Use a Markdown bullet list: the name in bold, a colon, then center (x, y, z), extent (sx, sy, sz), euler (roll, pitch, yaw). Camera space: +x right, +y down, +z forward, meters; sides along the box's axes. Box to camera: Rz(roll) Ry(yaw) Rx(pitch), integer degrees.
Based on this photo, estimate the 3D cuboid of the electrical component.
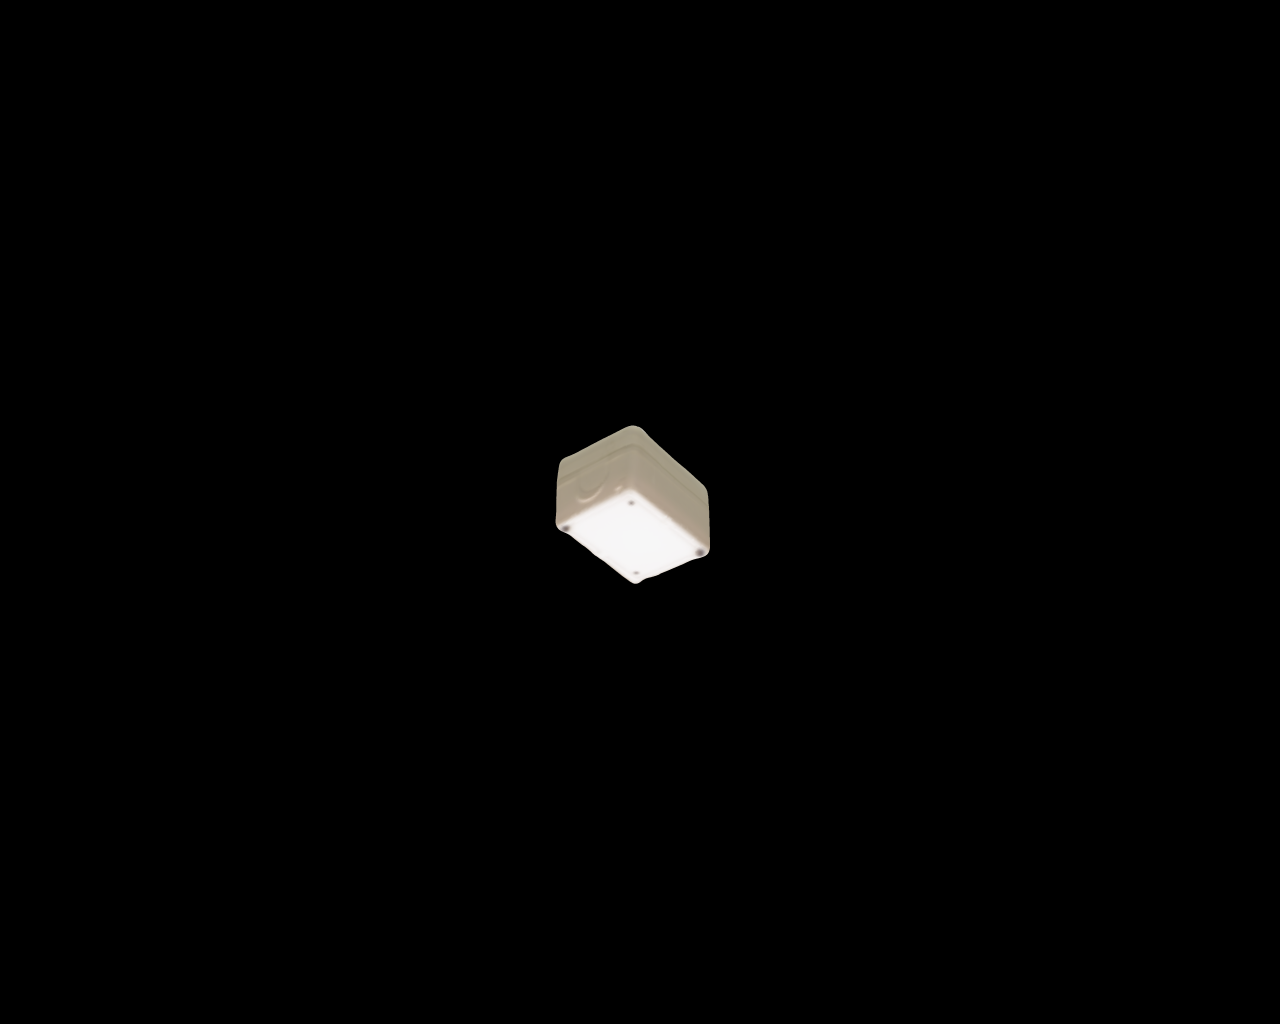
- **electrical component**: center (0.001, -0.003, 0.650), extent (0.061, 0.061, 0.096), euler (-25, -44, 28)
